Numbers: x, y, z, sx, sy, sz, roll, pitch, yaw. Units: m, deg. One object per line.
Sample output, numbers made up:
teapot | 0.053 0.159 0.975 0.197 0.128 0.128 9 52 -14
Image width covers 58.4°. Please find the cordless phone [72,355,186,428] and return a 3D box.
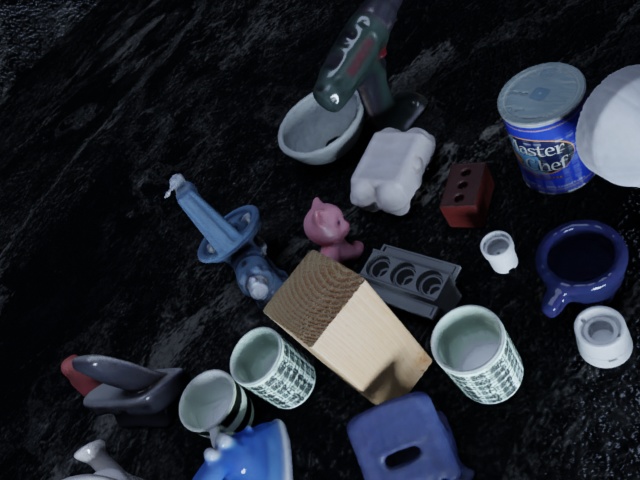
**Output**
cordless phone | -0.304 0.206 0.841 0.147 0.186 0.094 -14 50 24

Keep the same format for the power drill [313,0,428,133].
power drill | 0.095 -0.274 0.928 0.075 0.209 0.230 29 76 44

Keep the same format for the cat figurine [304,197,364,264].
cat figurine | 0.008 0.003 0.838 0.067 0.118 0.128 -3 56 32

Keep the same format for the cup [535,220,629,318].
cup | 0.287 0.049 0.633 0.091 0.095 0.118 25 73 43

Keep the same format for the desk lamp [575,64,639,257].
desk lamp | 0.369 -0.054 0.572 0.118 0.214 0.202 -35 45 6

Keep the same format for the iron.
iron | -0.116 0.316 0.662 0.118 0.142 0.258 -4 55 31

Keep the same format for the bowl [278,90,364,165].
bowl | 0.013 -0.191 1.015 0.167 0.075 0.167 -18 49 22

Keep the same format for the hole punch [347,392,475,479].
hole punch | 0.096 0.231 0.622 0.108 0.091 0.101 -27 46 14

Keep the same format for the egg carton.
egg carton | 0.114 -0.108 0.887 0.107 0.070 0.150 9 63 38

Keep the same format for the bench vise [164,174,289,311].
bench vise | -0.129 -0.007 0.863 0.206 0.220 0.121 29 76 44

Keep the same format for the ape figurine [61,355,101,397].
ape figurine | -0.387 0.221 0.951 0.077 0.092 0.076 -12 51 26

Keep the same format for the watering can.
watering can | -0.269 0.334 0.713 0.172 0.195 0.101 26 74 43
